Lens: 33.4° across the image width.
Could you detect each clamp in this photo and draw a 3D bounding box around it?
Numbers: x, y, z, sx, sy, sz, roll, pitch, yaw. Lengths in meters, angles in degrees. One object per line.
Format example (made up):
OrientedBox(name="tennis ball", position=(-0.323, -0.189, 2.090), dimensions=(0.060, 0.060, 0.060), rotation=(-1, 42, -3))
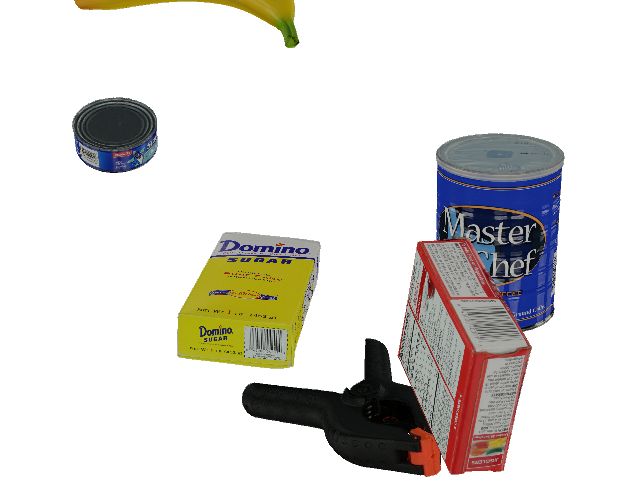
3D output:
OrientedBox(name="clamp", position=(0.020, 0.119, 0.737), dimensions=(0.120, 0.039, 0.172), rotation=(-21, 19, -14))

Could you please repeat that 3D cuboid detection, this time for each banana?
OrientedBox(name="banana", position=(-0.101, -0.202, 0.862), dimensions=(0.198, 0.069, 0.037), rotation=(12, -41, 16))

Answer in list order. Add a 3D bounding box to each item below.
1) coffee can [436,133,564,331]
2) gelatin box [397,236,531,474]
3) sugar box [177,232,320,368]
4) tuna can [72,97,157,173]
OrientedBox(name="coffee can", position=(0.147, -0.008, 0.891), dimensions=(0.103, 0.140, 0.103), rotation=(-2, 23, 1))
OrientedBox(name="gelatin box", position=(0.065, 0.052, 0.501), dimensions=(0.030, 0.073, 0.089), rotation=(-3, 34, -12))
OrientedBox(name="sugar box", position=(-0.056, 0.045, 0.901), dimensions=(0.093, 0.048, 0.176), rotation=(6, 25, 4))
OrientedBox(name="tuna can", position=(-0.211, -0.108, 1.099), dimensions=(0.086, 0.034, 0.086), rotation=(2, 44, -2))
